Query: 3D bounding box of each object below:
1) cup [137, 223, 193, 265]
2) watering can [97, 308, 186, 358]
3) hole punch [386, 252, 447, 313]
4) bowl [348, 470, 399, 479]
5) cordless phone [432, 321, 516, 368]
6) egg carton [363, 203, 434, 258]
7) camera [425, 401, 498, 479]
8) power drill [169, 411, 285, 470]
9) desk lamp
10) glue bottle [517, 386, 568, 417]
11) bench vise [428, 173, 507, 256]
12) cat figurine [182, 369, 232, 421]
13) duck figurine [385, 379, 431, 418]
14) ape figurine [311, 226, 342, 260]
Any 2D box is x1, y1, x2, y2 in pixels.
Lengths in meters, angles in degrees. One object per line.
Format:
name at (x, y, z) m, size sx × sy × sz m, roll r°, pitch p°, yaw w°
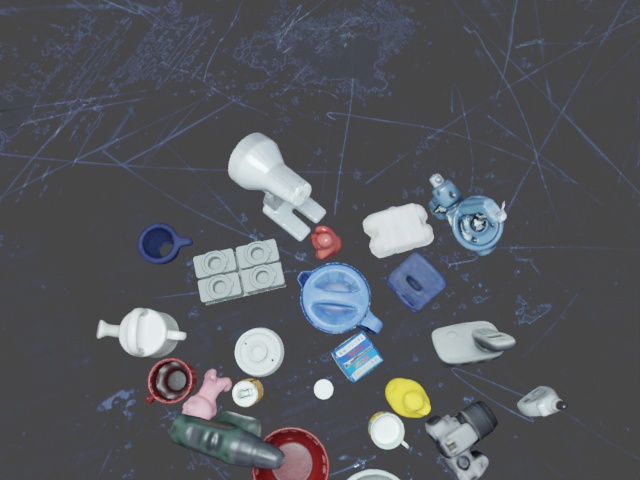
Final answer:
cup at (-0.336, 0.014, 1.280) m, size 0.117 × 0.095 × 0.092 m, roll -6°, pitch 78°, yaw -1°
watering can at (-0.372, 0.195, 1.191) m, size 0.173 × 0.194 × 0.101 m, roll -17°, pitch 78°, yaw -4°
hole punch at (0.213, 0.096, 1.268) m, size 0.101 × 0.091 × 0.108 m, roll -43°, pitch 81°, yaw -8°
bowl at (0.109, 0.555, 1.179) m, size 0.167 × 0.075 × 0.167 m, roll 0°, pitch 78°, yaw 0°
cordless phone at (0.320, 0.216, 1.196) m, size 0.147 × 0.185 × 0.094 m, roll -12°, pitch 78°, yaw -3°
egg carton at (0.177, -0.023, 1.304) m, size 0.150 × 0.069 × 0.107 m, roll -16°, pitch 79°, yaw -4°
camera at (0.313, 0.414, 1.197) m, size 0.137 × 0.101 × 0.143 m, roll -33°, pitch 80°, yaw -7°
power drill at (-0.174, 0.397, 1.142) m, size 0.229 × 0.208 × 0.076 m, roll 13°, pitch 78°, yaw 3°
desk lamp at (-0.088, -0.117, 1.249) m, size 0.203 × 0.213 × 0.118 m, roll 38°, pitch 81°, yaw 8°
glue bottle at (0.467, 0.336, 1.177) m, size 0.078 × 0.173 × 0.037 m, roll -32°, pitch 80°, yaw -7°
bench vise at (0.314, -0.059, 1.236) m, size 0.207 × 0.220 × 0.121 m, roll 31°, pitch 80°, yaw 6°
cat figurine at (-0.245, 0.338, 1.200) m, size 0.067 × 0.118 × 0.128 m, roll 25°, pitch 79°, yaw 5°
duck figurine at (0.190, 0.339, 1.219) m, size 0.104 × 0.086 × 0.077 m, roll 33°, pitch 80°, yaw 7°
ape figurine at (0.012, 0.005, 1.286) m, size 0.076 × 0.092 × 0.078 m, roll 17°, pitch 78°, yaw 4°
